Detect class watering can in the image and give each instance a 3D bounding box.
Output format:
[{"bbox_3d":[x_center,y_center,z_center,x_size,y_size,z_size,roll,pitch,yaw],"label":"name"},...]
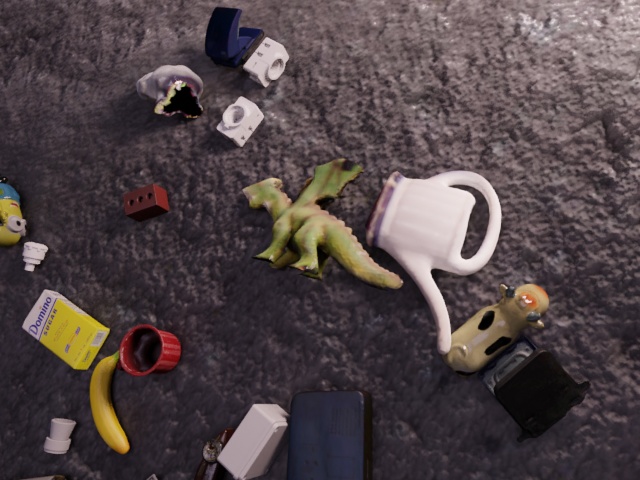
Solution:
[{"bbox_3d":[0.181,0.006,0.891,0.225,0.102,0.354,17,61,19],"label":"watering can"}]

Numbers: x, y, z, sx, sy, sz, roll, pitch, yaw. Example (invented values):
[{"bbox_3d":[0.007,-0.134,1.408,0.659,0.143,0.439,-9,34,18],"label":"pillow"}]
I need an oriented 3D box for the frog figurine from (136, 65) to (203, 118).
[{"bbox_3d":[-0.347,-0.354,1.169,0.139,0.119,0.162,-24,54,-28],"label":"frog figurine"}]

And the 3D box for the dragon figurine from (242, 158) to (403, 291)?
[{"bbox_3d":[0.003,-0.047,0.938,0.411,0.120,0.246,8,71,37],"label":"dragon figurine"}]
